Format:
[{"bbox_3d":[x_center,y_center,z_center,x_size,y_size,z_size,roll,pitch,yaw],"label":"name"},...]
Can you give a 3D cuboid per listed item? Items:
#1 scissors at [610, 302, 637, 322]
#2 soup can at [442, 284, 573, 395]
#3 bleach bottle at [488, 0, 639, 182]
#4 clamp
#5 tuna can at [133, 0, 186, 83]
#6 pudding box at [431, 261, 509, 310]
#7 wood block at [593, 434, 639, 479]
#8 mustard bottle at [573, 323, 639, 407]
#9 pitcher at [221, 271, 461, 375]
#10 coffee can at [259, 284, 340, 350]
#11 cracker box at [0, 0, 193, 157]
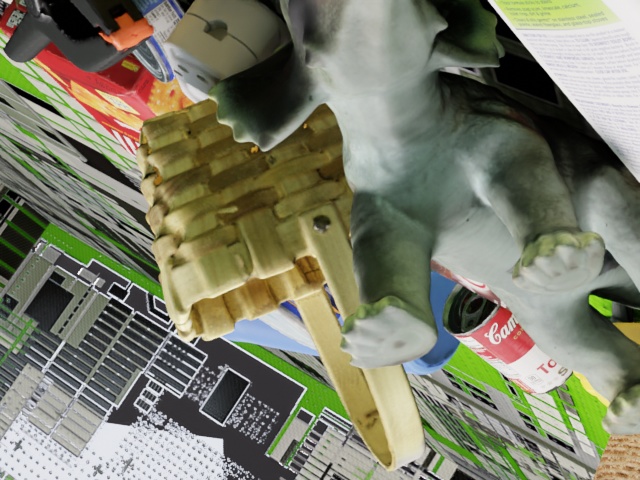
[{"bbox_3d":[0.239,0.073,0.787,0.096,0.016,0.202,30,169,8],"label":"scissors"},{"bbox_3d":[0.160,0.075,0.885,0.102,0.068,0.069,38,168,-25],"label":"soup can"},{"bbox_3d":[0.105,-0.087,0.361,0.250,0.068,0.103,41,166,-24],"label":"bleach bottle"},{"bbox_3d":[-0.180,-0.160,0.717,0.210,0.036,0.164,37,148,34],"label":"clamp"},{"bbox_3d":[-0.117,-0.150,0.725,0.086,0.033,0.086,49,170,12],"label":"tuna can"},{"bbox_3d":[0.109,0.001,0.786,0.090,0.039,0.113,29,168,21],"label":"pudding box"},{"bbox_3d":[0.297,0.197,0.805,0.205,0.091,0.090,19,-178,-44],"label":"wood block"},{"bbox_3d":[0.236,0.090,0.707,0.096,0.058,0.192,32,164,-21],"label":"mustard bottle"},{"bbox_3d":[0.019,0.046,0.996,0.243,0.149,0.145,10,152,40],"label":"pitcher"},{"bbox_3d":[-0.006,0.001,0.842,0.103,0.140,0.103,32,169,7],"label":"coffee can"},{"bbox_3d":[-0.145,-0.121,0.896,0.164,0.072,0.213,28,168,30],"label":"cracker box"}]
